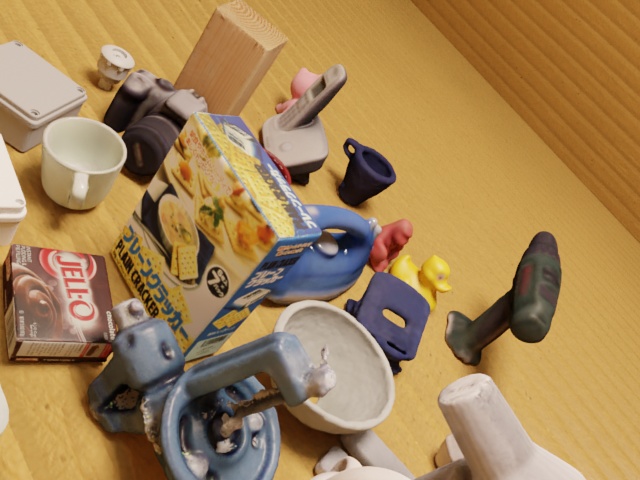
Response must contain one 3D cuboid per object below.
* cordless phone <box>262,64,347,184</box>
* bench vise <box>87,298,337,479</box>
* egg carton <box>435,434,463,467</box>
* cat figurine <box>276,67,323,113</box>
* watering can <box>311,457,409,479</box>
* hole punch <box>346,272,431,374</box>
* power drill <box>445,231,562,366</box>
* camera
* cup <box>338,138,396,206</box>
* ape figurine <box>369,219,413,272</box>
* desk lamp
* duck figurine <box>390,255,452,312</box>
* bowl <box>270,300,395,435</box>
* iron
[{"bbox_3d":[-0.015,-0.200,0.963,0.094,0.184,0.147,17,40,-34],"label":"cordless phone"},{"bbox_3d":[-0.097,0.124,0.461,0.207,0.219,0.121,39,32,-4],"label":"bench vise"},{"bbox_3d":[0.200,0.313,0.699,0.107,0.069,0.150,25,36,-25],"label":"egg carton"},{"bbox_3d":[-0.033,-0.269,1.089,0.067,0.117,0.127,29,34,-20],"label":"cat figurine"},{"bbox_3d":[0.012,0.248,0.457,0.101,0.193,0.172,24,36,-26],"label":"watering can"},{"bbox_3d":[0.096,0.115,0.799,0.109,0.091,0.101,33,33,-15],"label":"hole punch"},{"bbox_3d":[0.302,0.101,0.927,0.076,0.208,0.230,38,32,-7],"label":"power drill"},{"bbox_3d":[-0.220,-0.156,0.769,0.143,0.100,0.137,37,32,-8],"label":"camera"},{"bbox_3d":[0.067,-0.118,1.039,0.117,0.094,0.092,48,33,9],"label":"cup"},{"bbox_3d":[0.119,0.001,0.957,0.078,0.092,0.076,8,45,-42],"label":"ape figurine"},{"bbox_3d":[0.137,0.242,0.579,0.203,0.213,0.118,47,32,7],"label":"desk lamp"},{"bbox_3d":[0.174,0.060,0.953,0.078,0.086,0.104,-14,62,-53],"label":"duck figurine"},{"bbox_3d":[0.001,0.157,0.664,0.168,0.074,0.167,28,35,-21],"label":"bowl"},{"bbox_3d":[0.007,0.003,0.789,0.259,0.141,0.118,3,49,-45],"label":"iron"}]
